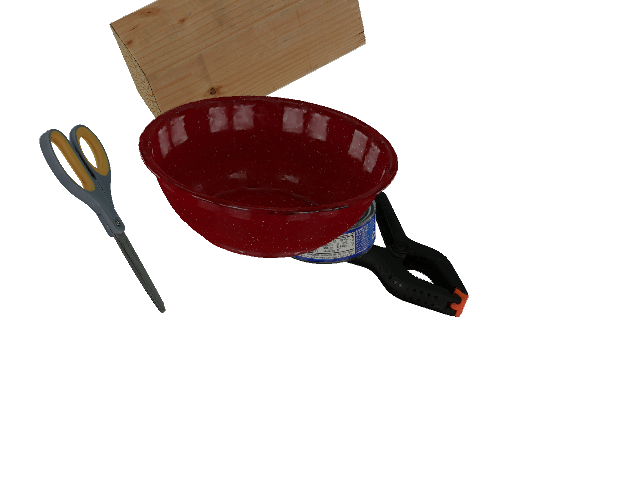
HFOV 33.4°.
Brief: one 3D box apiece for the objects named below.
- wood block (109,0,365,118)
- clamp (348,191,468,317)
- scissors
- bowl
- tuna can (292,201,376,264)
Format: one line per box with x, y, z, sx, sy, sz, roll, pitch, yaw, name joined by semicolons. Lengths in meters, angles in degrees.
-0.073;-0.189;0.980;0.206;0.090;0.091;-29;-37;-10;wood block
0.078;0.022;1.246;0.164;0.036;0.210;-21;50;-38;clamp
-0.199;-0.030;1.030;0.016;0.201;0.096;-24;26;21;scissors
-0.034;-0.035;0.676;0.162;0.055;0.162;5;30;-3;bowl
0.005;-0.014;0.904;0.086;0.034;0.086;-2;29;1;tuna can
